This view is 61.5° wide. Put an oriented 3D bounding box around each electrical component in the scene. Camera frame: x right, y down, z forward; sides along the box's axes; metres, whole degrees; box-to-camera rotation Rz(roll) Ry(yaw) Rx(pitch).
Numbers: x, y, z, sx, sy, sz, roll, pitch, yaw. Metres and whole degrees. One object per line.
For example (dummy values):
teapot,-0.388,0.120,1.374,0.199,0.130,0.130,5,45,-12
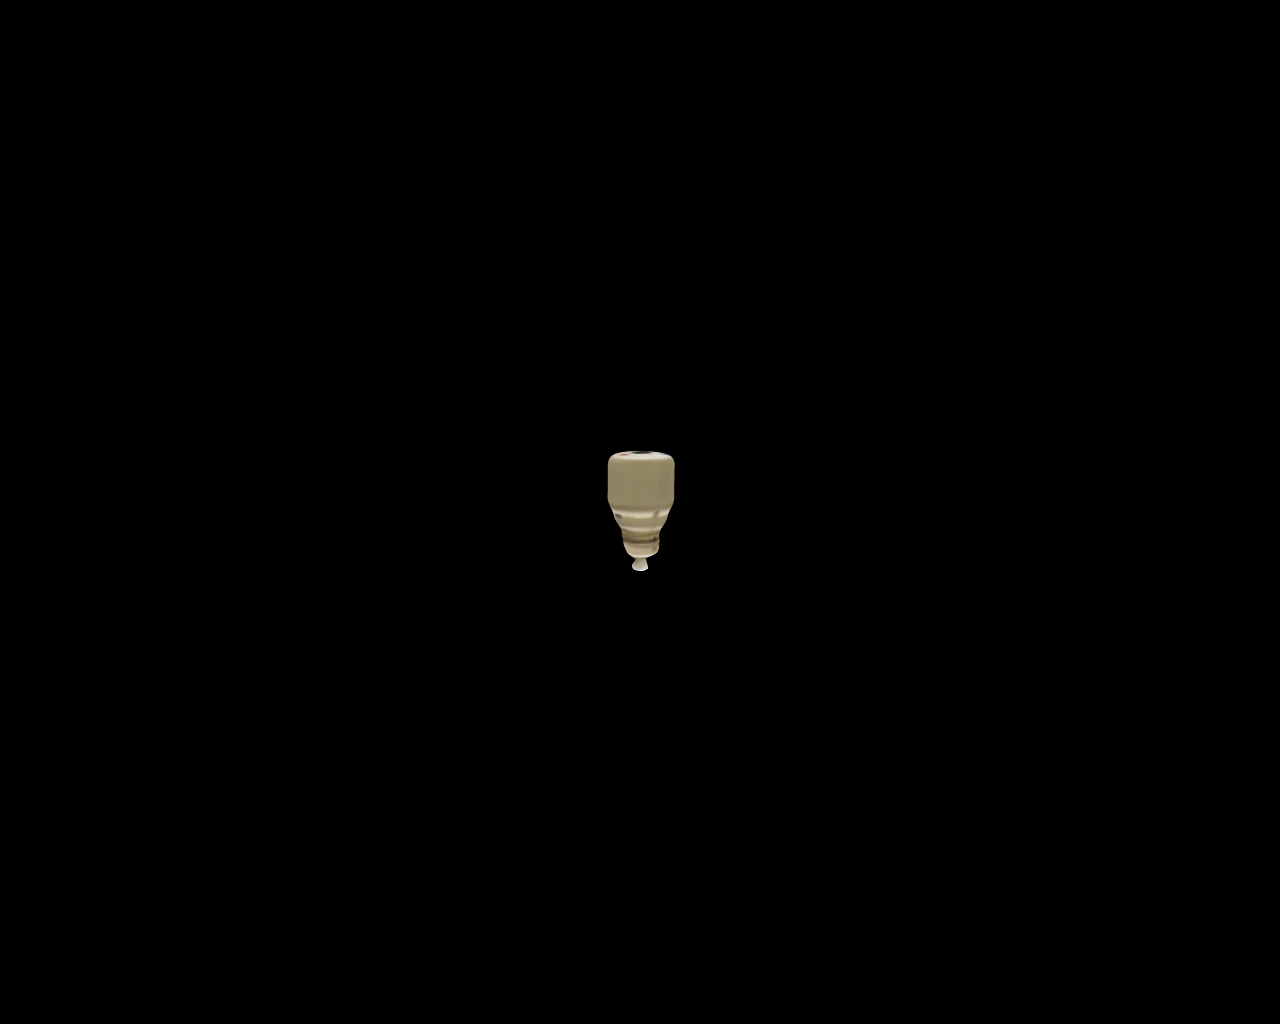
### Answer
electrical component,0.001,-0.003,0.650,0.040,0.078,0.040,0,10,0
